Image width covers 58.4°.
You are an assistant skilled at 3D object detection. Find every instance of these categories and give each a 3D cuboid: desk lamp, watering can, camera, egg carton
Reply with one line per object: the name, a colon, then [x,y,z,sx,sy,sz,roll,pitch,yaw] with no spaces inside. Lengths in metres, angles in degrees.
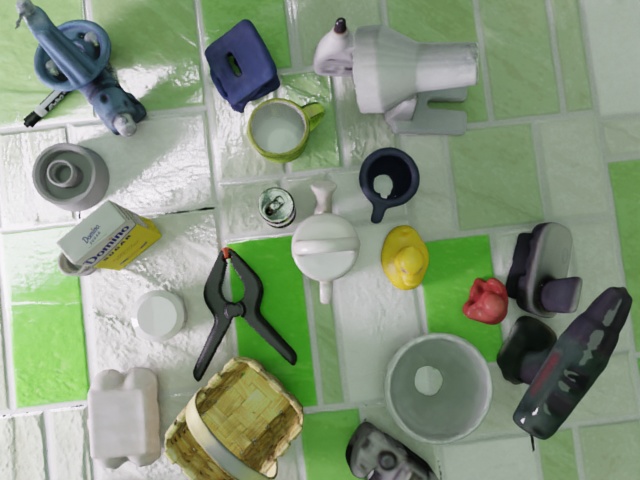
desk lamp: [0.142,-0.235,0.848,0.203,0.213,0.118,1,86,-1]
watering can: [0.005,0.003,0.839,0.101,0.194,0.173,-23,87,-2]
camera: [0.092,0.374,0.864,0.143,0.101,0.137,36,86,1]
egg carton: [-0.298,0.272,0.877,0.107,0.069,0.150,-5,86,-2]

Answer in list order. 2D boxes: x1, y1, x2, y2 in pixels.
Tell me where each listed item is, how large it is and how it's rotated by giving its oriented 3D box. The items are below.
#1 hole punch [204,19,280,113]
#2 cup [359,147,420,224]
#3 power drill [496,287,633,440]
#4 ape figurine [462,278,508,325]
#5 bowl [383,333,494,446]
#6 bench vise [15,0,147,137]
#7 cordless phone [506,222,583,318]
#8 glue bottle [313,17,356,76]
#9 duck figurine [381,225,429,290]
hole punch: [-0.124,-0.273,0.905,0.101,0.091,0.109,-28,87,-3]
cup: [0.100,-0.078,0.897,0.091,0.095,0.118,16,86,0]
power drill: [0.339,0.167,0.830,0.075,0.208,0.230,28,86,1]
ape figurine: [0.263,0.099,0.891,0.078,0.092,0.076,-28,87,-3]
bowl: [0.177,0.224,0.889,0.167,0.074,0.167,0,86,-1]
bench vise: [-0.338,-0.256,0.834,0.207,0.219,0.121,35,86,1]
cordless phone: [0.355,0.044,0.850,0.094,0.185,0.148,10,86,0]
glue bottle: [0.029,-0.295,0.870,0.078,0.173,0.037,3,86,-1]
duck figurine: [0.137,0.027,0.895,0.077,0.086,0.105,-5,86,-1]
